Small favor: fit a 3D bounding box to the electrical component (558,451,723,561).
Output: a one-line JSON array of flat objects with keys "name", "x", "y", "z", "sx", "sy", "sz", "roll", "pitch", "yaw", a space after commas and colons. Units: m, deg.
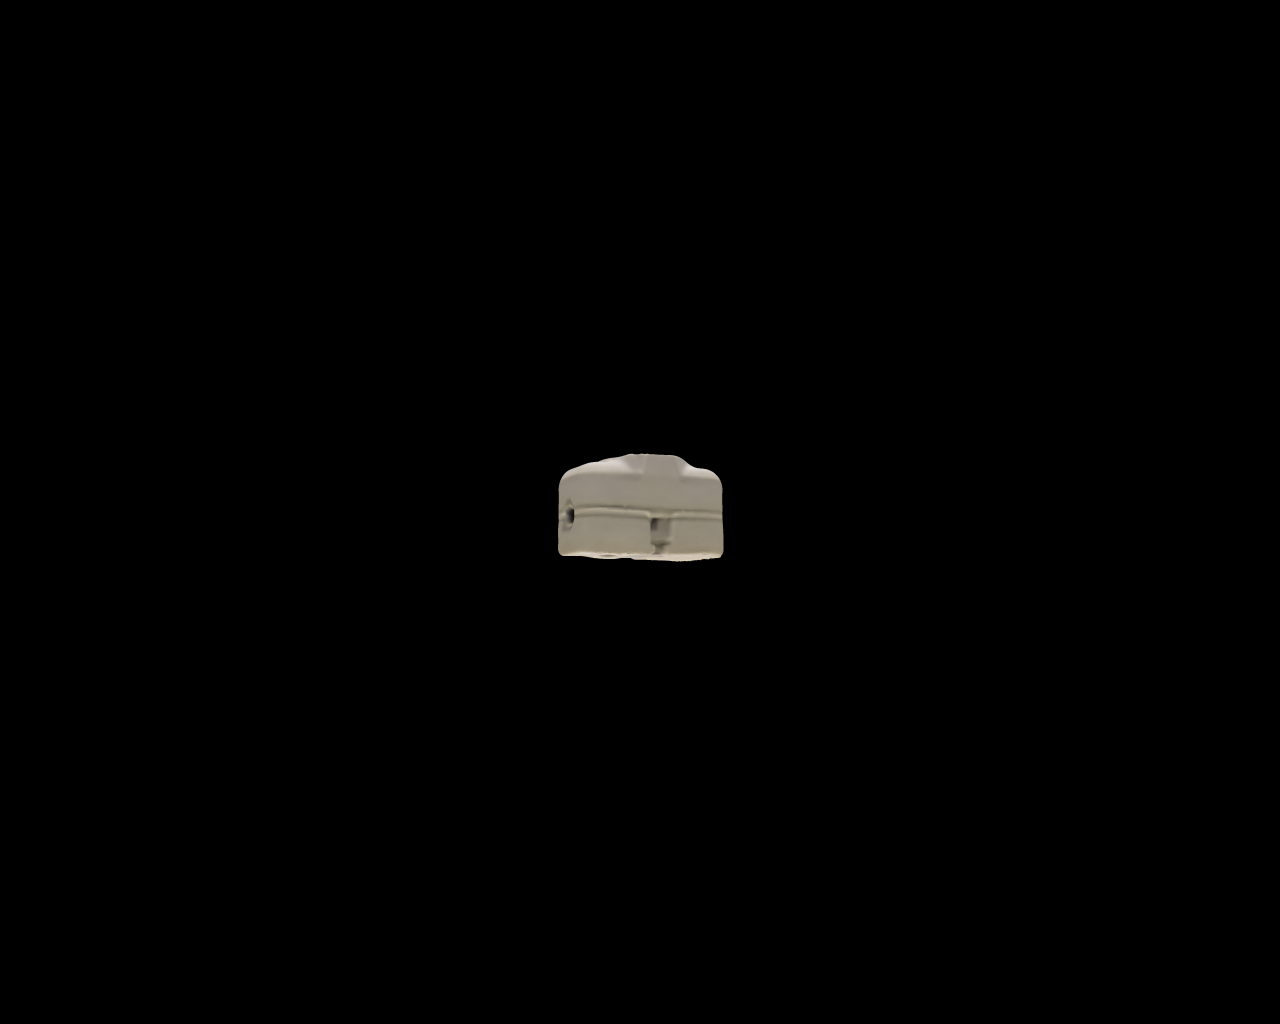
[{"name": "electrical component", "x": 0.001, "y": -0.003, "z": 0.650, "sx": 0.095, "sy": 0.059, "sz": 0.053, "roll": 3, "pitch": -7, "yaw": -26}]
